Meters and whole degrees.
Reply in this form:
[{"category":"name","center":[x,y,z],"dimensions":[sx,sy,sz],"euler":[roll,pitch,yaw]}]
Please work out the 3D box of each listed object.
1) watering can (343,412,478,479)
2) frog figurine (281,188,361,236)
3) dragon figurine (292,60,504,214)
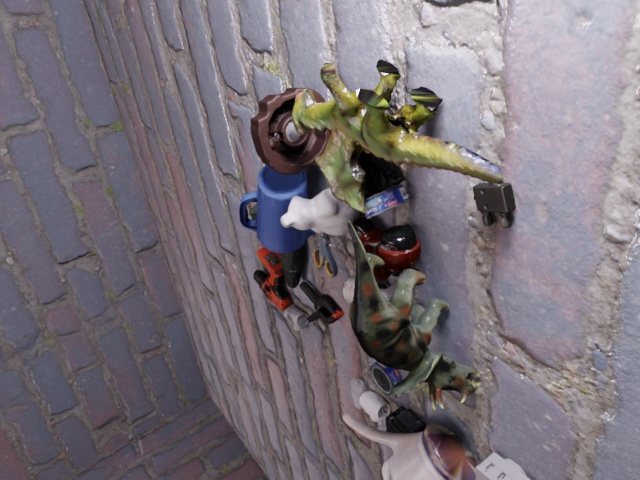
[{"category":"watering can","center":[0.205,0.482,1.129],"dimensions":[0.352,0.104,0.220],"euler":[48,122,22]},{"category":"frog figurine","center":[0.003,-0.054,1.077],"dimensions":[0.123,0.161,0.135],"euler":[59,152,7]},{"category":"dragon figurine","center":[0.087,-0.148,0.857],"dimensions":[0.415,0.123,0.237],"euler":[47,142,24]}]
